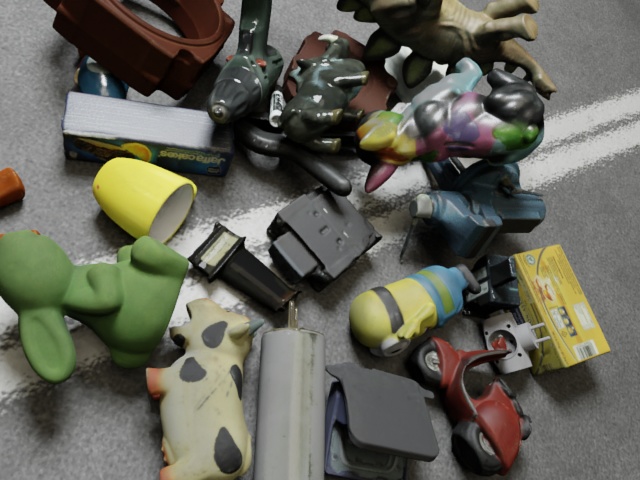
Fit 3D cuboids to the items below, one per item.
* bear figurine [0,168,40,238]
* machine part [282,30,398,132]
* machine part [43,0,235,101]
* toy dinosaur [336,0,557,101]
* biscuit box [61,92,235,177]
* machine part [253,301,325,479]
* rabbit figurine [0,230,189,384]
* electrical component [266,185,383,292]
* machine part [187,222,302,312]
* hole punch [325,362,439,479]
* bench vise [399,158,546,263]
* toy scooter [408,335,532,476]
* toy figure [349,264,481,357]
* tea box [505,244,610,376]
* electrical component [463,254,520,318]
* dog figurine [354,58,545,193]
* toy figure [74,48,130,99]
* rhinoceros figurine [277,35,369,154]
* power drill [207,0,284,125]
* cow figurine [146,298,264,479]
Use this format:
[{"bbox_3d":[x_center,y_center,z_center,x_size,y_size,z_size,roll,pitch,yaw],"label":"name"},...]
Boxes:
[{"bbox_3d":[-0.347,-0.044,0.503,0.132,0.195,0.120,-19,72,-29],"label":"bear figurine"},{"bbox_3d":[0.032,-0.242,0.830,0.179,0.056,0.179,8,64,-17],"label":"machine part"},{"bbox_3d":[-0.222,-0.296,0.693,0.201,0.087,0.201,36,43,-18],"label":"machine part"},{"bbox_3d":[0.133,-0.324,0.756,0.471,0.198,0.105,32,56,-9],"label":"toy dinosaur"},{"bbox_3d":[-0.211,-0.130,0.676,0.203,0.059,0.063,5,64,-20],"label":"biscuit box"},{"bbox_3d":[-0.032,0.188,0.592,0.079,0.079,0.243,8,64,-18],"label":"machine part"},{"bbox_3d":[-0.246,0.057,0.546,0.170,0.121,0.159,23,81,-28],"label":"rabbit figurine"},{"bbox_3d":[-0.001,-0.002,0.704,0.115,0.058,0.134,47,58,6],"label":"electrical component"},{"bbox_3d":[-0.089,0.040,0.662,0.139,0.039,0.084,34,50,-2],"label":"machine part"},{"bbox_3d":[0.063,0.216,0.624,0.142,0.092,0.116,15,34,-12],"label":"hole punch"},{"bbox_3d":[0.206,-0.079,0.795,0.224,0.128,0.241,-9,49,-15],"label":"bench vise"},{"bbox_3d":[0.209,0.194,0.686,0.135,0.075,0.184,-23,73,-23],"label":"toy scooter"},{"bbox_3d":[0.121,0.084,0.701,0.180,0.082,0.089,-28,60,-23],"label":"toy figure"},{"bbox_3d":[0.331,0.100,0.784,0.098,0.068,0.169,-8,69,-25],"label":"tea box"},{"bbox_3d":[0.243,0.057,0.739,0.048,0.119,0.075,9,61,-18],"label":"electrical component"},{"bbox_3d":[0.152,-0.132,0.693,0.219,0.108,0.192,-33,49,-20],"label":"dog figurine"},{"bbox_3d":[-0.282,-0.235,0.700,0.064,0.058,0.154,13,57,-45],"label":"toy figure"},{"bbox_3d":[0.007,-0.199,0.724,0.112,0.073,0.190,16,57,13],"label":"rhinoceros figurine"},{"bbox_3d":[-0.088,-0.265,0.681,0.086,0.207,0.232,5,23,7],"label":"power drill"},{"bbox_3d":[-0.116,0.154,0.570,0.127,0.085,0.195,-6,67,-18],"label":"cow figurine"}]
